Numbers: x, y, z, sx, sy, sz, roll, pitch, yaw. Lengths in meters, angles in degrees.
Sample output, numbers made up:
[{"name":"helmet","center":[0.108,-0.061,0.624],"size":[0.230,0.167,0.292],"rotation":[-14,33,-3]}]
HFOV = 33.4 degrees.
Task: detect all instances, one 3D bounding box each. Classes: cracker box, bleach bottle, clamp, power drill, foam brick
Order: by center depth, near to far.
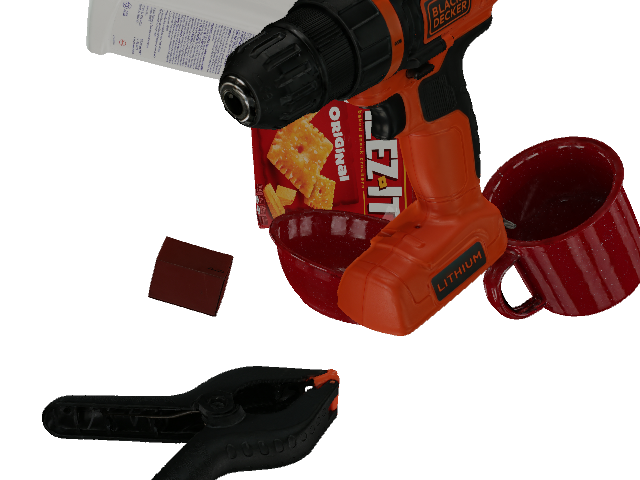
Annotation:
[{"name":"power drill","center":[0.035,-0.047,0.531],"size":[0.057,0.187,0.184],"rotation":[25,47,38]},{"name":"clamp","center":[-0.059,0.112,0.593],"size":[0.171,0.039,0.120],"rotation":[-10,36,-21]},{"name":"bleach bottle","center":[-0.055,-0.160,0.851],"size":[0.250,0.068,0.103],"rotation":[17,-29,-6]},{"name":"cracker box","center":[0.025,-0.091,1.070],"size":[0.214,0.164,0.071],"rotation":[3,8,43]},{"name":"foam brick","center":[-0.140,0.039,1.149],"size":[0.078,0.051,0.053],"rotation":[17,29,-1]}]

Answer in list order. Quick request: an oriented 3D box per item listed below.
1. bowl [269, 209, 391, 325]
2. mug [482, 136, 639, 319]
[{"name":"bowl","center":[0.032,0.027,0.893],"size":[0.162,0.055,0.162],"rotation":[10,19,-4]},{"name":"mug","center":[0.151,0.003,0.679],"size":[0.093,0.117,0.081],"rotation":[28,-21,50]}]
